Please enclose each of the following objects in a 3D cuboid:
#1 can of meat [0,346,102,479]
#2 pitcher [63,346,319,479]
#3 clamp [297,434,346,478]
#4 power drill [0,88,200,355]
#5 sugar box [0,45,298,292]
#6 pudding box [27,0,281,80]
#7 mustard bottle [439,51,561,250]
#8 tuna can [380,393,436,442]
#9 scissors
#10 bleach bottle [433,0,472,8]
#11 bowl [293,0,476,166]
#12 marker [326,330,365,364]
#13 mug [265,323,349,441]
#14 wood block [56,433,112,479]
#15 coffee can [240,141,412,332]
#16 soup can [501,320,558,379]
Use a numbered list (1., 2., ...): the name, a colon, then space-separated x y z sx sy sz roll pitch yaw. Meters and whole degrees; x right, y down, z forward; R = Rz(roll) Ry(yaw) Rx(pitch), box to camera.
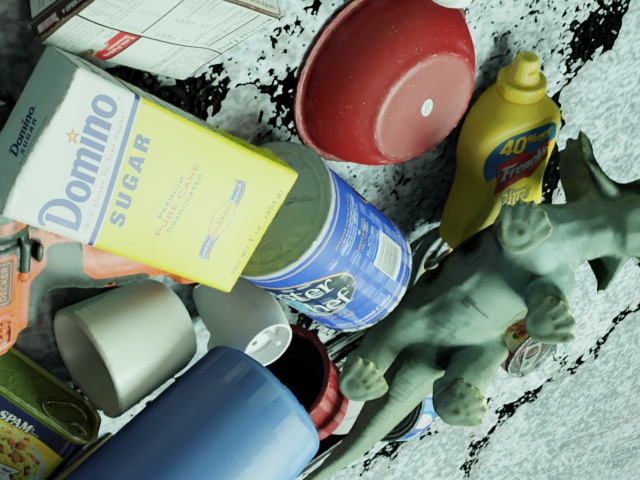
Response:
1. can of meat: -0.217 0.131 0.734 0.102 0.057 0.084 39 101 -16
2. pitcher: -0.118 0.194 0.747 0.242 0.149 0.145 -44 128 -20
3. clamp: -0.067 0.247 1.047 0.164 0.036 0.210 6 124 -48
4. power drill: -0.149 -0.020 0.679 0.187 0.057 0.185 -12 132 -35
5. sugar box: -0.102 -0.036 0.630 0.175 0.048 0.093 21 102 -48
6. pudding box: -0.092 -0.133 0.597 0.090 0.039 0.113 -25 161 38
7. mustard bottle: 0.160 -0.077 0.917 0.096 0.058 0.192 -20 138 -25
8. tuna can: 0.073 0.155 1.048 0.033 0.086 0.086 11 118 -51
9. scissors: 0.070 0.060 0.987 0.201 0.016 0.096 -30 127 -21
10. bleach bottle: 0.000 -0.195 0.640 0.250 0.068 0.103 -8 133 -36
11. bowl: 0.061 -0.111 0.789 0.161 0.055 0.162 -26 142 -23
12. marker: 0.044 0.089 1.008 0.121 0.020 0.020 -30 143 -19
13. mug: -0.023 0.140 0.920 0.093 0.117 0.081 -7 154 16
14. wood block: -0.217 0.271 0.880 0.206 0.090 0.090 -38 143 -8
15. coffee can: -0.005 0.001 0.798 0.103 0.103 0.140 -47 145 5
16. soup can: 0.180 0.079 1.059 0.068 0.102 0.068 -26 141 -23
